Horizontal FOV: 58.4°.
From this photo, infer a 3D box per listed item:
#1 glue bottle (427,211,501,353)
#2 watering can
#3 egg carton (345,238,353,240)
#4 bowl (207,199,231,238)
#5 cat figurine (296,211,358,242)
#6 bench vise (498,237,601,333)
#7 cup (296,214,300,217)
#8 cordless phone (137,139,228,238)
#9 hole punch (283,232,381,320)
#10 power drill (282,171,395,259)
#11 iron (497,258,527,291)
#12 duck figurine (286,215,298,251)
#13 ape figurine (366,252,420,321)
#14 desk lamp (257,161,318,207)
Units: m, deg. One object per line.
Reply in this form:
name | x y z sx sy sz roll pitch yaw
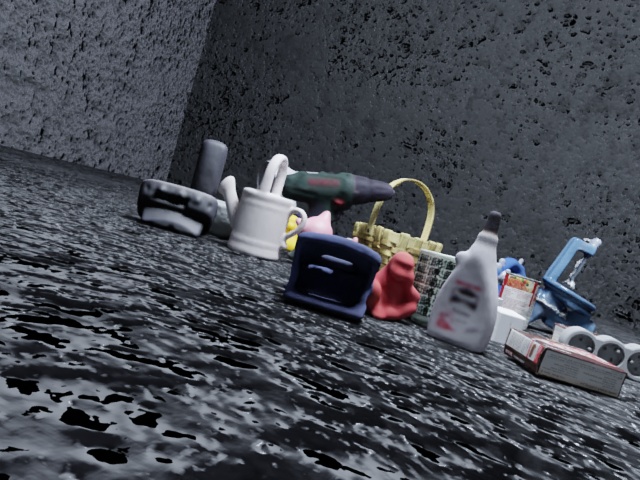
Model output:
glue bottle | 0.192 0.047 0.712 0.078 0.173 0.037 18 3 27
watering can | -0.107 -0.069 1.070 0.173 0.194 0.101 16 3 -10
egg carton | 0.114 0.043 1.429 0.151 0.069 0.107 15 3 -20
bowl | -0.223 -0.047 1.212 0.167 0.075 0.167 16 3 -1
cat figurine | 0.010 0.004 1.098 0.127 0.118 0.067 17 3 6
bench vise | 0.487 0.086 1.186 0.207 0.220 0.121 16 3 -7
cup | -0.035 -0.017 1.486 0.118 0.095 0.091 14 4 -42
cordless phone | -0.256 -0.108 1.080 0.148 0.185 0.094 15 3 -16
hole punch | 0.014 0.039 0.696 0.108 0.091 0.101 16 3 2
power drill | 0.022 -0.045 1.194 0.229 0.208 0.075 16 3 -4
iron | 0.437 0.103 1.370 0.118 0.141 0.259 18 3 32
duck figurine | -0.083 -0.021 1.387 0.104 0.086 0.077 16 3 -5
ape figurine | 0.099 0.060 0.765 0.078 0.092 0.076 16 3 -1
desk lamp | -0.082 -0.095 1.547 0.204 0.213 0.117 14 3 -33
